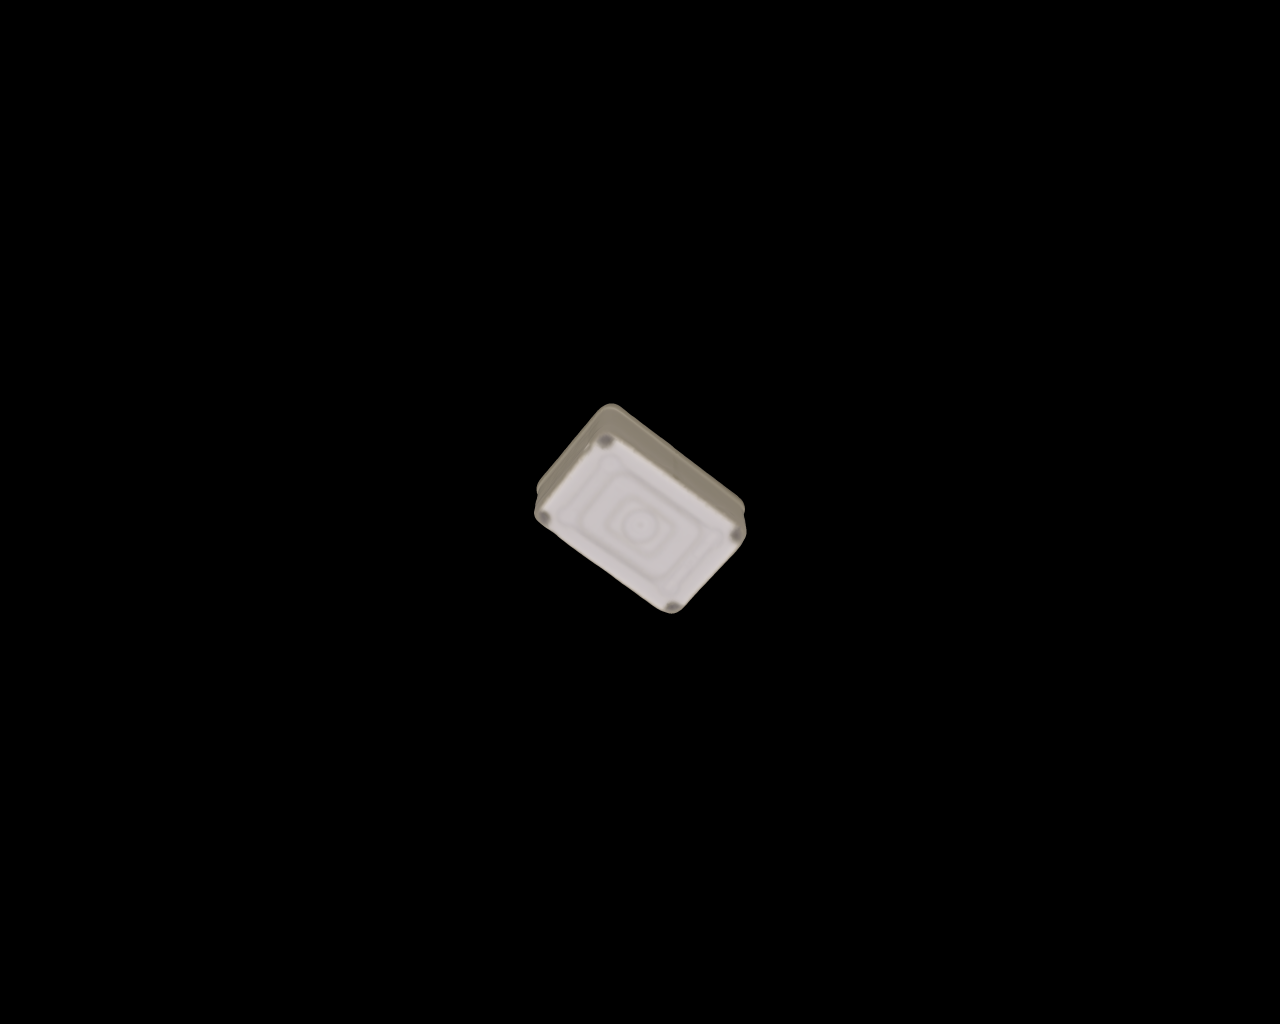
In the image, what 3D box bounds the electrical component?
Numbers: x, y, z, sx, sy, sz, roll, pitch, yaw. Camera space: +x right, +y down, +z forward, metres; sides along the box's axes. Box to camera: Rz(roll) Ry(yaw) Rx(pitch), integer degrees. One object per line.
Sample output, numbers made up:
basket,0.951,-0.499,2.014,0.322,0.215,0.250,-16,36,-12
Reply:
electrical component,0.001,-0.003,0.650,0.113,0.078,0.057,36,19,-15
